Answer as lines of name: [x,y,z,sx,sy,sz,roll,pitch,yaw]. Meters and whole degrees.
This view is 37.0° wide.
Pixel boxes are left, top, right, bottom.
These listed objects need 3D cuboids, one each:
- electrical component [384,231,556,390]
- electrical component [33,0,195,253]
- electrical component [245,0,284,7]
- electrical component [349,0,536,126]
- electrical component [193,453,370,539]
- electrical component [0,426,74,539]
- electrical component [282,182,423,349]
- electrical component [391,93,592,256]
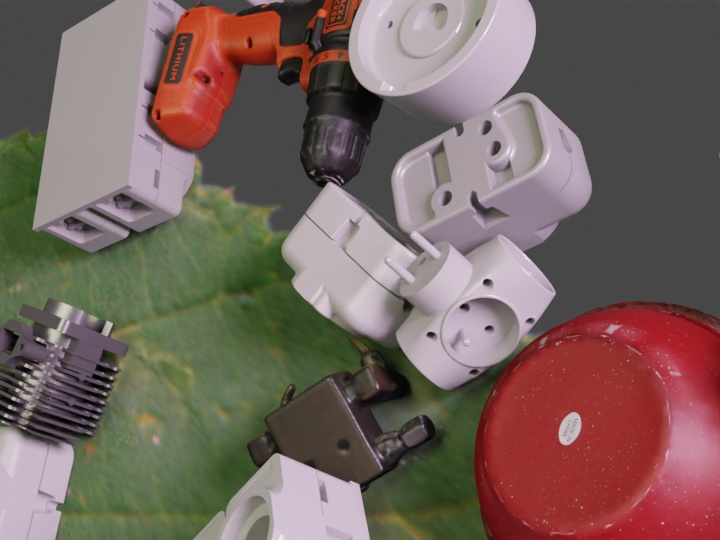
electrical component: [0.048,0.012,0.565,0.077,0.079,0.044,-44,19,14]
electrical component: [-0.185,-0.116,0.838,0.105,0.060,0.186,-19,57,33]
electrical component: [-0.089,-0.241,0.823,0.050,0.056,0.089,-50,46,9]
electrical component: [0.054,-0.138,0.646,0.108,0.060,0.108,-19,57,33]
electrical component: [-0.063,0.178,0.555,0.150,0.062,0.089,-48,31,24]
electrical component: [-0.248,0.160,0.752,0.054,0.059,0.095,-9,63,37]
electrical component: [0.000,0.000,0.627,0.059,0.054,0.095,-53,46,7]
electrical component: [0.073,-0.045,0.584,0.095,0.059,0.053,-26,54,28]
